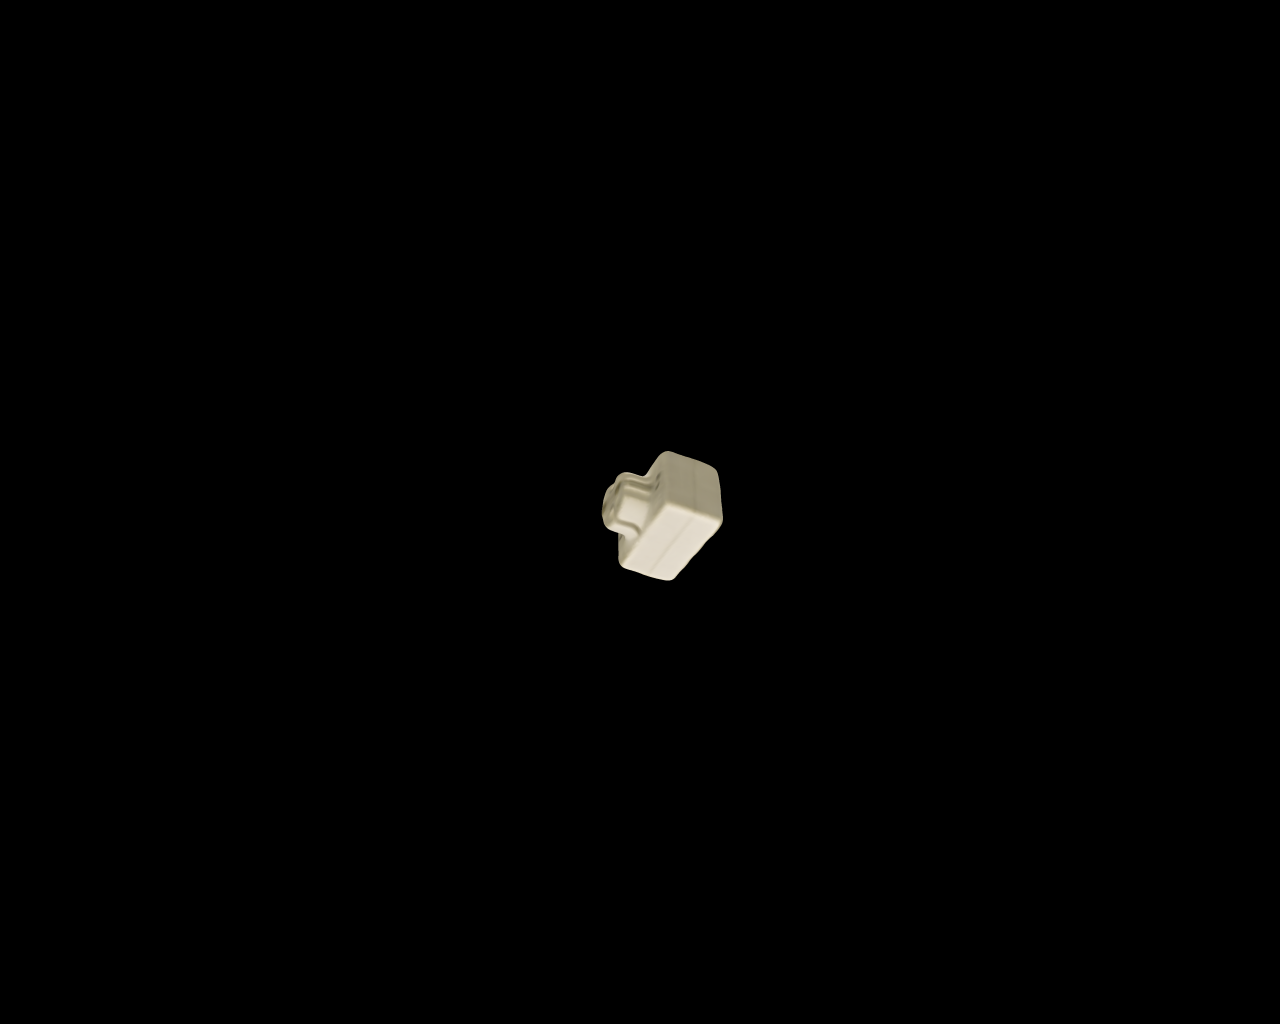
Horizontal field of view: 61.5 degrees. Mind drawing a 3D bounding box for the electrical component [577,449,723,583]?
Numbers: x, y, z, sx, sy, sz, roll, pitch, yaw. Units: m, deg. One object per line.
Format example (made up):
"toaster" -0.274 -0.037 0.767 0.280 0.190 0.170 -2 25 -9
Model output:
"electrical component" 0.001 -0.003 0.650 0.077 0.047 0.065 19 -46 -19
